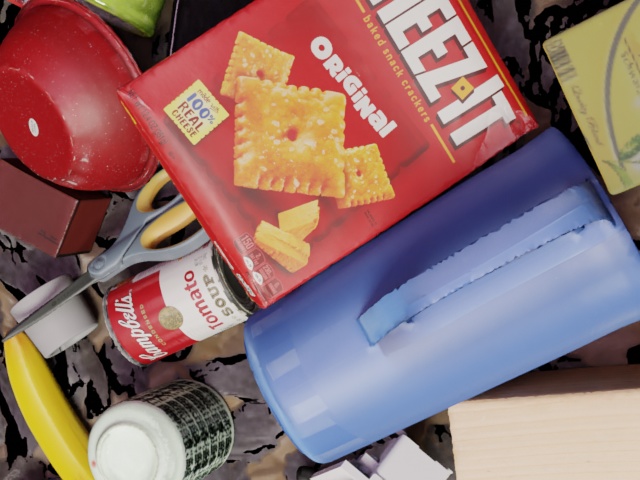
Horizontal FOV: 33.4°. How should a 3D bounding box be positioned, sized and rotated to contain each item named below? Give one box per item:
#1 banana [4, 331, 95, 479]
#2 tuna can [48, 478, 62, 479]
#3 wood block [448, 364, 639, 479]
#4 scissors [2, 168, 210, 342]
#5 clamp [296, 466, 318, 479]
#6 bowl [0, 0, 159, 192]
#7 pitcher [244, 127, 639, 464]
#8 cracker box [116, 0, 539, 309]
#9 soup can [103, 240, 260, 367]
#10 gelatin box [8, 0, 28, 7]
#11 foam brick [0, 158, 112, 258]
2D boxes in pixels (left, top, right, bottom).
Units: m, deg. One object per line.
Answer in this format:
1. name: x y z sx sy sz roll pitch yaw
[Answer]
1. banana: -0.196 0.159 0.856 0.198 0.037 0.070 48 129 14
2. tuna can: -0.217 0.240 0.877 0.086 0.033 0.086 1 94 18
3. wood block: 0.197 0.134 0.706 0.206 0.090 0.091 -7 92 18
4. scissors: -0.161 0.004 0.819 0.202 0.016 0.096 -24 48 14
5. clamp: 0.008 0.297 0.806 0.210 0.036 0.165 45 106 10
6. bowl: -0.193 -0.096 0.791 0.162 0.055 0.162 26 135 29
7. pitcher: 0.076 0.040 0.668 0.243 0.145 0.149 -29 123 5
8. cracker box: 0.005 -0.083 0.674 0.213 0.072 0.164 -33 102 -4
9. soup can: -0.103 0.046 0.809 0.102 0.068 0.068 -25 86 17
10. gelatin box: -0.228 -0.222 0.849 0.089 0.030 0.073 29 101 14
11. foam brick: -0.218 -0.026 0.849 0.078 0.051 0.053 27 103 14
